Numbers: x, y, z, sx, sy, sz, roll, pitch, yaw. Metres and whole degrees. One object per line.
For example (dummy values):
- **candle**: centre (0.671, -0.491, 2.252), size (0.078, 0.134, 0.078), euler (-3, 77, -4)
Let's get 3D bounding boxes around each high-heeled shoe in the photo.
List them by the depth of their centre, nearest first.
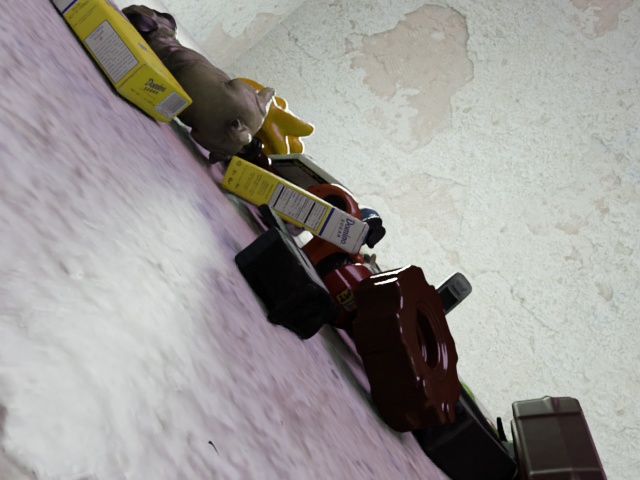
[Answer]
- **high-heeled shoe**: centre (0.279, 0.376, 0.836), size (0.248, 0.086, 0.145), euler (-10, 92, -65)

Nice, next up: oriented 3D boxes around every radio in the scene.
- **radio**: centre (0.147, 0.200, 0.706), size (0.131, 0.073, 0.230), euler (48, 5, -33)

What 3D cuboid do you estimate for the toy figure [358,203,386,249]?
- **toy figure**: centre (0.067, -0.033, 1.038), size (0.089, 0.082, 0.180), euler (0, 10, -27)

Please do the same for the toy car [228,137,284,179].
- **toy car**: centre (-0.115, -0.127, 0.787), size (0.202, 0.053, 0.089), euler (47, -11, 47)

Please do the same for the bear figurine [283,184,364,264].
- **bear figurine**: centre (0.002, -0.004, 0.809), size (0.120, 0.132, 0.195), euler (54, -12, 16)

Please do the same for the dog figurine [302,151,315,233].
- **dog figurine**: centre (-0.051, -0.109, 0.992), size (0.191, 0.108, 0.219), euler (48, 8, -41)

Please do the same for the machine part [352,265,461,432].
- **machine part**: centre (0.098, 0.110, 0.577), size (0.179, 0.056, 0.179), euler (42, 38, -44)

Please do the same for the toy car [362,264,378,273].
- **toy car**: centre (0.064, 0.075, 0.852), size (0.056, 0.073, 0.201), euler (56, 6, 12)

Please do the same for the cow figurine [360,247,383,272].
- **cow figurine**: centre (0.075, 0.052, 1.069), size (0.127, 0.085, 0.195), euler (47, 5, -39)

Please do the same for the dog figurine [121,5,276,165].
- **dog figurine**: centre (-0.165, -0.194, 0.648), size (0.190, 0.121, 0.172), euler (38, -4, -30)

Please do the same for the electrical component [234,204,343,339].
- **electrical component**: centre (-0.036, 0.023, 0.478), size (0.119, 0.048, 0.074), euler (54, 5, 30)

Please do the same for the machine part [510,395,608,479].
- **machine part**: centre (0.291, 0.310, 0.652), size (0.201, 0.087, 0.201), euler (-75, 153, -57)

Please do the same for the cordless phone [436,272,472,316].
- **cordless phone**: centre (0.206, 0.154, 0.938), size (0.146, 0.184, 0.089), euler (50, 1, -9)

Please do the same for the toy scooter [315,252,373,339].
- **toy scooter**: centre (0.056, 0.097, 0.654), size (0.135, 0.075, 0.183), euler (58, 4, 30)

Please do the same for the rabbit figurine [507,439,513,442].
- **rabbit figurine**: centre (0.397, 0.394, 0.993), size (0.159, 0.170, 0.121), euler (54, 6, 38)

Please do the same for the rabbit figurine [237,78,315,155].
- **rabbit figurine**: centre (-0.097, -0.190, 0.878), size (0.162, 0.122, 0.173), euler (42, -6, 23)
